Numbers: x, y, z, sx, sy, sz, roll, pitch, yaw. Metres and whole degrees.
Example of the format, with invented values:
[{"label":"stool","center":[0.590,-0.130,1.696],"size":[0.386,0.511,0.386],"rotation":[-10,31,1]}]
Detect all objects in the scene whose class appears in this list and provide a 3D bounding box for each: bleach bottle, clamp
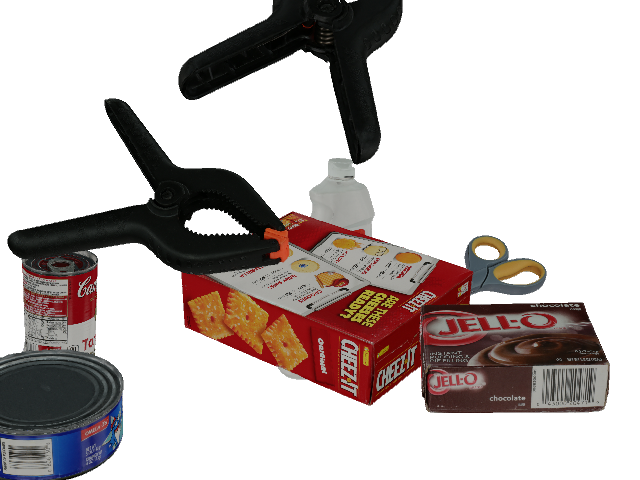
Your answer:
[{"label":"bleach bottle","center":[0.007,0.031,1.226],"size":[0.102,0.251,0.068],"rotation":[-1,16,-18]},{"label":"clamp","center":[0.009,-0.119,0.635],"size":[0.120,0.171,0.039],"rotation":[32,-28,6]},{"label":"clamp","center":[-0.119,-0.035,0.842],"size":[0.210,0.164,0.036],"rotation":[12,-32,10]}]

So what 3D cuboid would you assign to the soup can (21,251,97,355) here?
[{"label":"soup can","center":[-0.242,0.064,0.987],"size":[0.068,0.102,0.068],"rotation":[5,19,-2]}]

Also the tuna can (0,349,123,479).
[{"label":"tuna can","center":[-0.148,0.093,0.570],"size":[0.086,0.034,0.086],"rotation":[2,22,-1]}]

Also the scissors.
[{"label":"scissors","center":[0.143,0.034,1.096],"size":[0.201,0.016,0.096],"rotation":[-7,41,-29]}]

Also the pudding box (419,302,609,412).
[{"label":"pudding box","center":[0.121,0.074,0.688],"size":[0.113,0.039,0.090],"rotation":[1,22,3]}]

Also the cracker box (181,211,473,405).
[{"label":"cracker box","center":[0.006,0.055,0.976],"size":[0.214,0.072,0.163],"rotation":[19,32,33]}]
